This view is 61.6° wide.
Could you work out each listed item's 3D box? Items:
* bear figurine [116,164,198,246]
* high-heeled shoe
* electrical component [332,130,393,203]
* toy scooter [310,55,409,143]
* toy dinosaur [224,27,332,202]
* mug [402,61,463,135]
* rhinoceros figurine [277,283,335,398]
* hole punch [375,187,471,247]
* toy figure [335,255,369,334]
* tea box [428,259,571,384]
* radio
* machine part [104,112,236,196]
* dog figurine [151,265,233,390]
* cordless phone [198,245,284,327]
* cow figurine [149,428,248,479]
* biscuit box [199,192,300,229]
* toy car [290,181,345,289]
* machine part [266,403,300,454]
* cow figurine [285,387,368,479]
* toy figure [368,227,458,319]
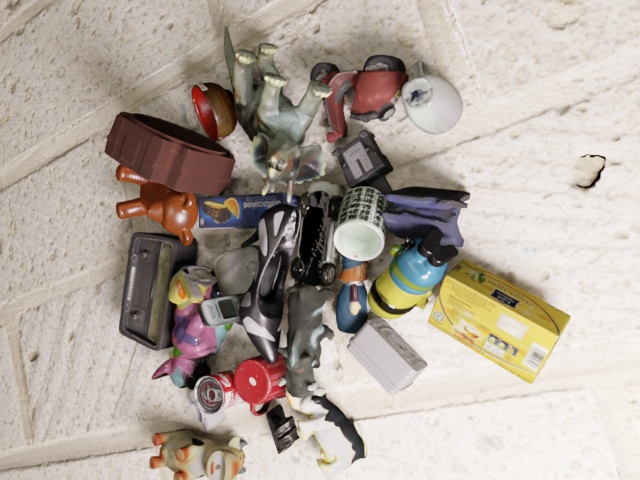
[{"bbox_3d":[-0.319,-0.068,1.048,0.196,0.132,0.120,45,131,52],"label":"bear figurine"},{"bbox_3d":[-0.065,0.068,0.890,0.145,0.086,0.249,-26,71,33],"label":"high-heeled shoe"},{"bbox_3d":[0.080,-0.114,0.901,0.075,0.047,0.119,-29,74,26],"label":"electrical component"},{"bbox_3d":[0.059,-0.231,0.900,0.184,0.075,0.135,5,91,32],"label":"toy scooter"},{"bbox_3d":[-0.096,-0.226,0.954,0.405,0.131,0.192,55,137,44],"label":"toy dinosaur"},{"bbox_3d":[0.166,-0.223,0.822,0.081,0.107,0.109,-9,87,27],"label":"mug"},{"bbox_3d":[-0.023,0.163,0.885,0.073,0.112,0.190,7,100,15],"label":"rhinoceros figurine"},{"bbox_3d":[0.162,-0.033,0.820,0.142,0.116,0.092,13,103,29],"label":"hole punch"},{"bbox_3d":[0.055,0.078,0.902,0.064,0.058,0.154,9,97,52],"label":"toy figure"},{"bbox_3d":[0.252,0.114,0.772,0.170,0.068,0.098,32,127,26],"label":"tea box"},{"bbox_3d":[-0.336,0.098,1.109,0.131,0.073,0.229,13,94,28],"label":"radio"},{"bbox_3d":[-0.276,-0.163,1.009,0.201,0.201,0.087,30,103,26],"label":"machine part"},{"bbox_3d":[-0.257,0.180,1.048,0.192,0.108,0.219,49,113,20],"label":"dog figurine"},{"bbox_3d":[-0.159,0.087,0.950,0.089,0.184,0.146,-29,76,30],"label":"cordless phone"},{"bbox_3d":[-0.225,0.414,1.027,0.195,0.127,0.085,-1,87,43],"label":"cow figurine"},{"bbox_3d":[-0.134,-0.053,1.009,0.203,0.059,0.062,-1,88,29],"label":"biscuit box"},{"bbox_3d":[-0.002,-0.003,0.939,0.074,0.056,0.201,9,94,22],"label":"toy car"},{"bbox_3d":[-0.067,0.331,0.936,0.039,0.139,0.084,-8,78,-14],"label":"machine part"},{"bbox_3d":[0.009,0.307,0.912,0.098,0.068,0.167,-26,75,-11],"label":"cow figurine"},{"bbox_3d":[0.132,0.055,0.812,0.180,0.089,0.082,119,138,-55],"label":"toy figure"}]
